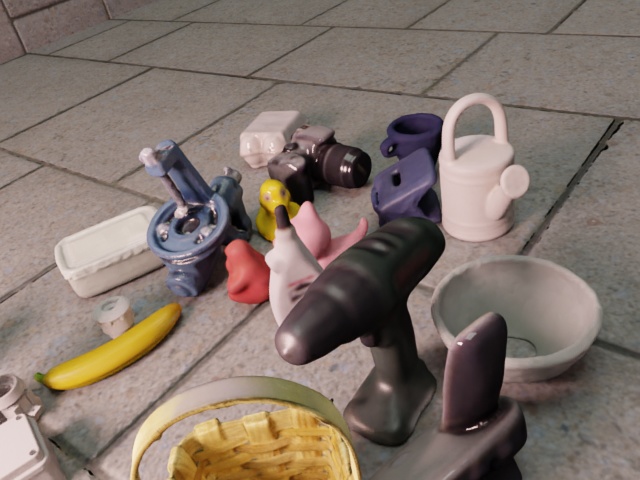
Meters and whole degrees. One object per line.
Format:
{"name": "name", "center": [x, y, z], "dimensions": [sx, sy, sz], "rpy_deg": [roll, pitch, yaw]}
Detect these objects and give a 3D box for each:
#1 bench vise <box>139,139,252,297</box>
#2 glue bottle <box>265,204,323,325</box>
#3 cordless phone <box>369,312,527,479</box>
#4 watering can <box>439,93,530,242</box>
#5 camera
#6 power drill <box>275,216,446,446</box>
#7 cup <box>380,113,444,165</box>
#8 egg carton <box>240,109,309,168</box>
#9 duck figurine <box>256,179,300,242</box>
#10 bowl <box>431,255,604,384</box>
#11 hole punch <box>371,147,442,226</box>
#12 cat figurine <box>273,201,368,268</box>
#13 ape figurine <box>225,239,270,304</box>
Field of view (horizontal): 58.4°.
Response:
{"name": "bench vise", "center": [-0.184, -0.058, 0.807], "dimensions": [0.121, 0.220, 0.207], "rpy_deg": [-7, 35, 7]}
{"name": "glue bottle", "center": [-0.031, 0.032, 0.675], "dimensions": [0.078, 0.173, 0.037], "rpy_deg": [-25, 37, -17]}
{"name": "cordless phone", "center": [0.098, 0.148, 0.463], "dimensions": [0.148, 0.185, 0.093], "rpy_deg": [-32, 40, -26]}
{"name": "watering can", "center": [0.215, -0.100, 0.764], "dimensions": [0.101, 0.194, 0.172], "rpy_deg": [-34, 40, -27]}
{"name": "camera", "center": [0.005, -0.129, 0.951], "dimensions": [0.136, 0.101, 0.143], "rpy_deg": [19, 46, 37]}
{"name": "power drill", "center": [0.053, 0.090, 0.537], "dimensions": [0.075, 0.209, 0.230], "rpy_deg": [13, 42, 31]}
{"name": "cup", "center": [0.149, -0.141, 0.928], "dimensions": [0.118, 0.095, 0.091], "rpy_deg": [-31, 39, -24]}
{"name": "egg carton", "center": [-0.087, -0.198, 1.102], "dimensions": [0.107, 0.069, 0.150], "rpy_deg": [3, 38, 21]}
{"name": "duck figurine", "center": [-0.068, -0.055, 0.884], "dimensions": [0.077, 0.086, 0.104], "rpy_deg": [-19, 36, -8]}
{"name": "bowl", "center": [0.202, 0.093, 0.603], "dimensions": [0.167, 0.075, 0.167], "rpy_deg": [-8, 35, 6]}
{"name": "hole punch", "center": [0.125, -0.075, 0.848], "dimensions": [0.101, 0.091, 0.108], "rpy_deg": [-8, 35, 6]}
{"name": "cat figurine", "center": [0.007, 0.003, 0.752], "dimensions": [0.127, 0.118, 0.067], "rpy_deg": [-10, 35, 4]}
{"name": "ape figurine", "center": [-0.098, 0.037, 0.759], "dimensions": [0.075, 0.092, 0.078], "rpy_deg": [13, 43, 32]}
